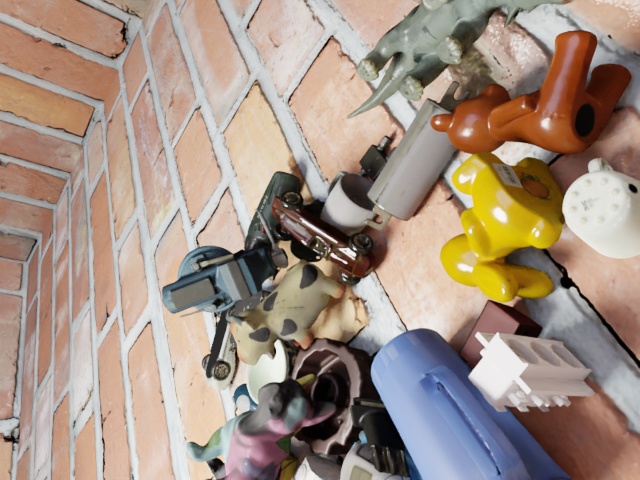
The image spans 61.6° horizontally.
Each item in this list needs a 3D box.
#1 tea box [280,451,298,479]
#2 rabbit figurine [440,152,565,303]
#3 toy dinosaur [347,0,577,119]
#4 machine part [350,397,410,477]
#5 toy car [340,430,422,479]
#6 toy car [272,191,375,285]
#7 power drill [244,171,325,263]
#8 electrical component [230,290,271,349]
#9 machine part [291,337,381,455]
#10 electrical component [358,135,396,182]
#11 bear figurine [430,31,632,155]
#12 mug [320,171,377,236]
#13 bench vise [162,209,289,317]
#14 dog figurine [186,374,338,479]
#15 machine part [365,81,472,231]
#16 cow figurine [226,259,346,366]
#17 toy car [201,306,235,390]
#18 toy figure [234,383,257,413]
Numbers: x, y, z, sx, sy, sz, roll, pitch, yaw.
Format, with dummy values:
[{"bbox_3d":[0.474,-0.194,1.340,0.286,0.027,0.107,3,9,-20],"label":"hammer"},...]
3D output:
[{"bbox_3d":[-0.113,0.427,0.920,0.098,0.068,0.169,20,92,53],"label":"tea box"},{"bbox_3d":[0.217,0.001,0.652,0.173,0.122,0.162,-56,48,44],"label":"rabbit figurine"},{"bbox_3d":[0.180,-0.310,0.787,0.192,0.131,0.405,-41,12,-26],"label":"toy dinosaur"},{"bbox_3d":[0.081,0.245,0.691,0.139,0.084,0.039,-104,26,-75],"label":"machine part"},{"bbox_3d":[0.080,0.314,0.691,0.162,0.103,0.109,7,84,55],"label":"toy car"},{"bbox_3d":[-0.002,-0.003,0.869,0.202,0.053,0.089,32,140,15],"label":"toy car"},{"bbox_3d":[-0.069,-0.013,1.033,0.207,0.086,0.232,18,89,60],"label":"power drill"},{"bbox_3d":[-0.117,0.157,1.037,0.134,0.058,0.115,-15,67,49],"label":"electrical component"},{"bbox_3d":[0.019,0.240,0.835,0.179,0.056,0.179,-23,59,45],"label":"machine part"},{"bbox_3d":[0.096,-0.126,0.902,0.094,0.021,0.063,-52,43,25],"label":"electrical component"},{"bbox_3d":[0.244,-0.163,0.655,0.196,0.120,0.132,23,92,58],"label":"bear figurine"},{"bbox_3d":[0.039,-0.055,0.899,0.107,0.081,0.110,-55,52,38],"label":"mug"},{"bbox_3d":[-0.157,0.051,0.944,0.224,0.128,0.241,-33,7,5],"label":"bench vise"},{"bbox_3d":[-0.071,0.301,0.801,0.219,0.191,0.109,-34,37,-8],"label":"dog figurine"},{"bbox_3d":[0.145,-0.116,0.791,0.243,0.079,0.079,-60,39,18],"label":"machine part"},{"bbox_3d":[-0.064,0.118,0.871,0.195,0.127,0.085,-53,9,-14],"label":"cow figurine"},{"bbox_3d":[-0.197,0.208,1.122,0.074,0.056,0.201,5,79,58],"label":"toy car"},{"bbox_3d":[-0.102,0.307,0.965,0.155,0.058,0.064,17,129,51],"label":"toy figure"}]
